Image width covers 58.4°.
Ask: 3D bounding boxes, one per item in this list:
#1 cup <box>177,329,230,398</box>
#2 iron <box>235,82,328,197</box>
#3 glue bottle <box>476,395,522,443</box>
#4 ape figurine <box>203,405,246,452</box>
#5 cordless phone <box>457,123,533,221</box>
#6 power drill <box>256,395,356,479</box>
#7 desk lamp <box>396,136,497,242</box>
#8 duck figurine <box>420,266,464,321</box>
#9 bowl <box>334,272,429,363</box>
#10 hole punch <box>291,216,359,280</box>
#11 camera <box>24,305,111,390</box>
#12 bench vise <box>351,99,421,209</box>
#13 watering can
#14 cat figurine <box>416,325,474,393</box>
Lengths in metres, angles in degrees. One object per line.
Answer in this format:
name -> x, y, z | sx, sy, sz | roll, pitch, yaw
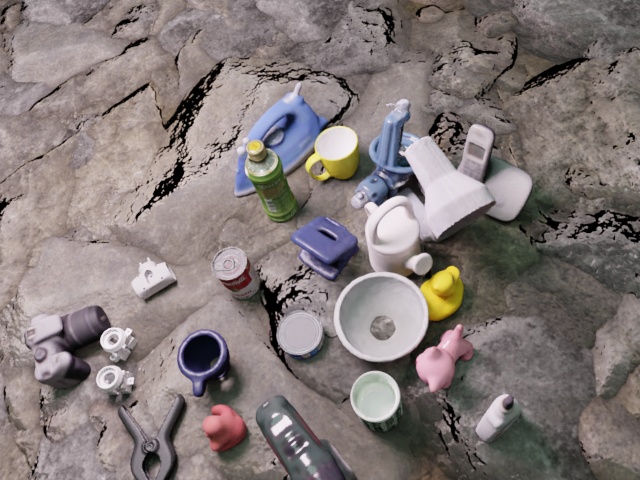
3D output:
cup -> -0.199, 0.230, 1.027 | 0.091, 0.095, 0.118 | -3, 62, 9
iron -> -0.105, -0.215, 1.221 | 0.118, 0.142, 0.258 | 36, 74, 25
glue bottle -> 0.279, 0.265, 0.876 | 0.078, 0.173, 0.037 | -41, 63, -12
ape figurine -> -0.170, 0.320, 0.976 | 0.076, 0.092, 0.078 | 11, 65, 16
cordless phone -> 0.326, -0.129, 1.071 | 0.147, 0.185, 0.094 | 29, 71, 23
power drill -> -0.005, 0.344, 0.865 | 0.076, 0.209, 0.229 | -39, 62, -11
desk lamp -> 0.217, -0.078, 1.047 | 0.118, 0.214, 0.203 | -29, 61, -6
duck figurine -> 0.216, 0.091, 1.030 | 0.077, 0.086, 0.105 | 37, 74, 25
bowl -> 0.111, 0.146, 1.027 | 0.167, 0.075, 0.167 | -4, 62, 8
hole punch -> 0.010, 0.004, 1.112 | 0.108, 0.091, 0.101 | 32, 72, 24
camera -> -0.478, 0.190, 1.096 | 0.137, 0.101, 0.143 | -25, 61, -3
bench vise -> 0.141, -0.150, 1.096 | 0.121, 0.220, 0.207 | 16, 66, 18
watering can -> 0.138, -0.008, 1.036 | 0.172, 0.194, 0.101 | 29, 71, 23
cat figurine -> 0.205, 0.197, 0.958 | 0.067, 0.118, 0.128 | 32, 72, 24
